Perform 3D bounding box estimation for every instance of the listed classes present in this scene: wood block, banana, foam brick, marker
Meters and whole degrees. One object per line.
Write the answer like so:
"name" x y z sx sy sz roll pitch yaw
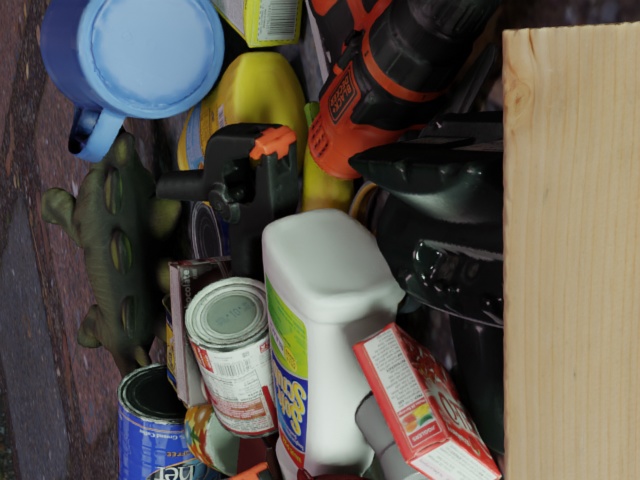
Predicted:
"wood block" 0.128 0.026 0.388 0.091 0.090 0.206 -161 67 -63
"banana" -0.002 0.007 0.741 0.069 0.037 0.198 -102 18 -58
"foam brick" -0.030 0.169 0.820 0.051 0.052 0.078 -129 39 -50
"marker" 0.006 -0.125 0.700 0.020 0.020 0.121 149 111 -64

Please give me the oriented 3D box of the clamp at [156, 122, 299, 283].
"clamp" -0.064 -0.035 0.740 0.120 0.039 0.172 43 142 12

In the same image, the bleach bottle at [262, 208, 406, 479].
"bleach bottle" 0.005 0.108 0.699 0.103 0.068 0.251 -128 31 -49

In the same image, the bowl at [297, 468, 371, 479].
"bowl" 0.040 0.205 0.644 0.162 0.055 0.162 160 90 -79

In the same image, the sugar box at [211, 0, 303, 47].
"sugar box" -0.062 -0.219 0.795 0.176 0.048 0.093 -124 35 -51

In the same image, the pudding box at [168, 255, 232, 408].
"pudding box" -0.069 0.068 0.833 0.039 0.089 0.113 -174 78 -67

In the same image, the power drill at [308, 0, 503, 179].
"power drill" 0.027 -0.150 0.587 0.185 0.057 0.187 131 132 -55

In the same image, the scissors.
"scissors" 0.063 -0.021 0.608 0.202 0.016 0.096 -44 58 61

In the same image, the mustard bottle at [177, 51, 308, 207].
"mustard bottle" -0.070 -0.075 0.835 0.192 0.058 0.096 159 102 -65

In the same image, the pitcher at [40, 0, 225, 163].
"pitcher" -0.158 -0.150 0.874 0.149 0.145 0.243 69 168 -16

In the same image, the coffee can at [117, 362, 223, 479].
"coffee can" -0.141 0.202 1.015 0.103 0.102 0.140 -136 45 -54

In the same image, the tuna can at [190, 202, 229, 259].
"tuna can" -0.083 0.001 0.914 0.086 0.033 0.086 172 90 -67

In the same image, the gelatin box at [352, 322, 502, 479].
"gelatin box" 0.059 0.093 0.574 0.089 0.030 0.073 43 -162 -53

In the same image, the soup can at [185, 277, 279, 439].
"soup can" -0.053 0.084 0.759 0.068 0.068 0.102 -123 15 -44

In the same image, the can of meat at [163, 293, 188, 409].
"can of meat" -0.103 0.103 0.961 0.102 0.057 0.084 -137 44 -54

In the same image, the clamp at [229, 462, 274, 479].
"clamp" -0.008 0.258 0.745 0.210 0.036 0.165 70 164 -13
